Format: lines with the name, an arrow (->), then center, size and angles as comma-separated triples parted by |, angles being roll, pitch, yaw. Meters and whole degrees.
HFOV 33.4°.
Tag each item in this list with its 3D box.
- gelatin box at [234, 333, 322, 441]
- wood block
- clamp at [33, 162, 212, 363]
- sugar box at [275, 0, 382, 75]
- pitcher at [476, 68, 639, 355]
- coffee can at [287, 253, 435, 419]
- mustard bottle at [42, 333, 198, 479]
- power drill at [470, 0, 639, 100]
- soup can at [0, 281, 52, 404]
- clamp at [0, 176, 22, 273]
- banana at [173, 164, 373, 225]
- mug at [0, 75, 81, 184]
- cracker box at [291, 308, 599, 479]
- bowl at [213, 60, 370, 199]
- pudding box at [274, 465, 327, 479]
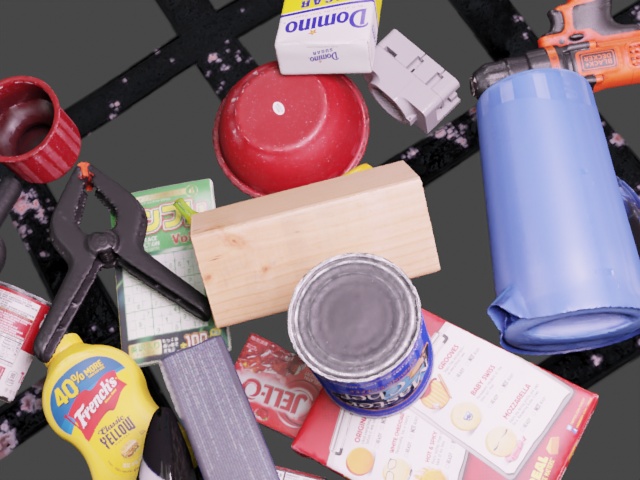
gelatin box -> -0.039, 0.137, 0.988 | 0.089, 0.030, 0.073 | 23, 77, 16
wood block -> -0.006, 0.002, 0.969 | 0.206, 0.091, 0.090 | -15, 106, -2
clamp -> -0.196, 0.013, 1.024 | 0.164, 0.036, 0.210 | -8, 57, -8
sugar box -> 0.014, -0.240, 1.064 | 0.093, 0.048, 0.176 | 0, 49, 10
pitcher -> 0.219, -0.025, 0.957 | 0.145, 0.149, 0.243 | -14, 66, 20
coffee can -> 0.037, 0.081, 0.862 | 0.103, 0.140, 0.103 | -3, 70, 9
mustard bottle -> -0.200, 0.156, 0.990 | 0.096, 0.058, 0.192 | -39, 72, -6
power drill -> 0.225, -0.228, 1.032 | 0.184, 0.057, 0.187 | -9, 86, -1
soup can -> -0.305, 0.097, 1.024 | 0.068, 0.068, 0.102 | 19, 76, 15
clamp -> -0.356, 0.009, 1.048 | 0.120, 0.039, 0.171 | -24, 37, 11
banana -> -0.039, -0.022, 1.027 | 0.198, 0.037, 0.069 | -11, 107, -1
mug -> -0.304, -0.112, 1.085 | 0.117, 0.081, 0.093 | 25, 78, 16
cracker box -> 0.109, 0.164, 0.934 | 0.214, 0.072, 0.164 | 26, 76, 17
bowl -> -0.034, -0.120, 1.058 | 0.162, 0.055, 0.162 | -3, 71, 9
pudding box -> -0.048, 0.257, 0.946 | 0.090, 0.039, 0.113 | 12, 72, 14
